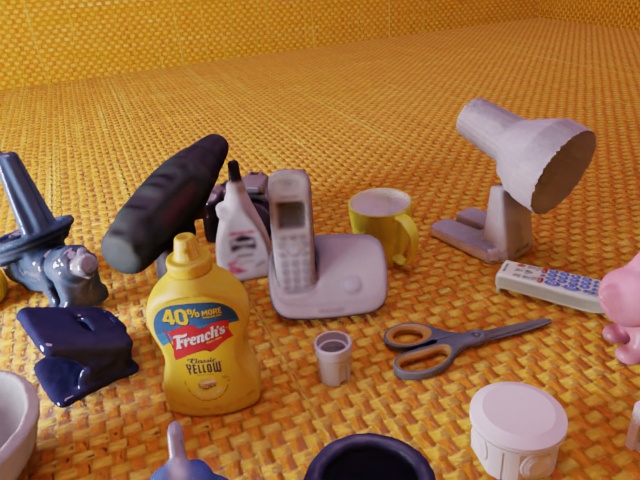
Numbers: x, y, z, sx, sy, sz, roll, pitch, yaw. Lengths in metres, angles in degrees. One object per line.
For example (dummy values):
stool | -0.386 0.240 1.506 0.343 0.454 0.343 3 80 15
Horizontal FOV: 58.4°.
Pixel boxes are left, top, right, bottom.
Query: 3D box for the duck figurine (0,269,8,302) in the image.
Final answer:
duck figurine | -0.476 0.051 0.771 0.077 0.086 0.104 0 28 8

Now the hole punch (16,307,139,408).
hole punch | -0.264 0.109 0.628 0.101 0.091 0.108 -25 34 -34

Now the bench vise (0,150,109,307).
bench vise | -0.356 -0.019 0.744 0.207 0.220 0.122 6 29 18

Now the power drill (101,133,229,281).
power drill | -0.163 0.001 0.693 0.075 0.209 0.230 6 29 18

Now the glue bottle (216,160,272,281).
glue bottle | -0.108 -0.026 0.775 0.078 0.173 0.037 -11 28 -13

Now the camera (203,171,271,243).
camera | -0.120 -0.041 0.883 0.143 0.101 0.137 -1 28 6

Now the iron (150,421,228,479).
iron | -0.069 0.232 0.313 0.119 0.141 0.257 -9 28 -9

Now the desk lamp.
desk lamp | 0.254 -0.078 0.784 0.118 0.214 0.202 -22 33 -30

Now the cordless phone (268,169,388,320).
cordless phone | 0.006 0.002 0.693 0.147 0.185 0.094 -5 28 -2

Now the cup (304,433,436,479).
cup | 0.043 0.207 0.396 0.092 0.095 0.117 -16 30 -22

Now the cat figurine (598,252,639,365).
cat figurine | 0.346 0.068 0.597 0.127 0.118 0.067 -1 28 6

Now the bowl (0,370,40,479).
bowl | -0.322 0.193 0.493 0.167 0.075 0.167 -3 28 2
